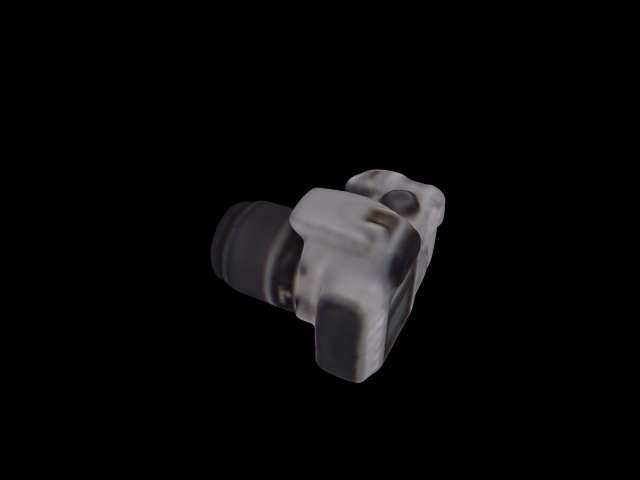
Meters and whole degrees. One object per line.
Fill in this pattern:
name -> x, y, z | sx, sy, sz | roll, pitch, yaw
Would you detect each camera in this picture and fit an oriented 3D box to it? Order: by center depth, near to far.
camera -> 0.004, 0.001, 0.400 | 0.136, 0.101, 0.143 | 18, 44, 19
